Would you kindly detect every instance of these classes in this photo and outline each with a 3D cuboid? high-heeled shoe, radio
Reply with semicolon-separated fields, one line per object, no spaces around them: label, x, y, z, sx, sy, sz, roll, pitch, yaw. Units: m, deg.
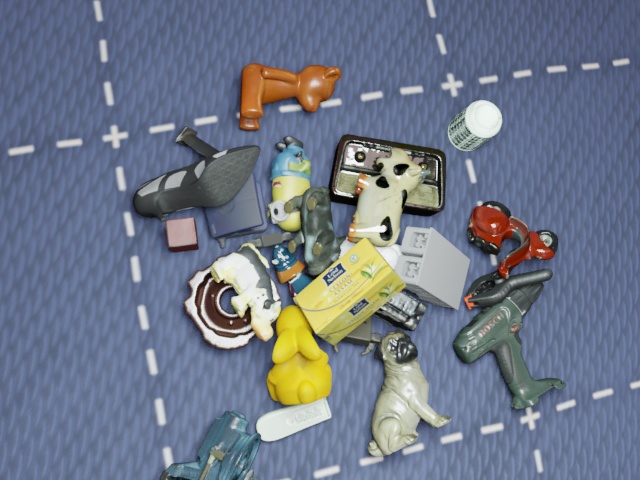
high-heeled shoe;-0.231;-0.116;0.996;0.249;0.145;0.086;-34;129;-8
radio;0.136;-0.129;1.083;0.230;0.073;0.131;9;80;-8

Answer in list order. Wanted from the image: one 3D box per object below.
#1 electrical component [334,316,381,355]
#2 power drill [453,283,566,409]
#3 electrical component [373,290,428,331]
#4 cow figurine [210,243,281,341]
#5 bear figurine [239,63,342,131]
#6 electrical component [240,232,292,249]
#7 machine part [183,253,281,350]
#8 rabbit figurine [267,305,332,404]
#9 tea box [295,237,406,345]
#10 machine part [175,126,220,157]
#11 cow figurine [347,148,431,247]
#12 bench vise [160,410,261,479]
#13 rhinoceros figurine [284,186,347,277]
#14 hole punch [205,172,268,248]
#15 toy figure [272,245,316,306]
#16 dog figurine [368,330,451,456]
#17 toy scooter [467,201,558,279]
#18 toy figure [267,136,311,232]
electrical component;0.066;0.178;1.039;0.102;0.045;0.078;7;52;-10
power drill;0.396;0.210;1.064;0.232;0.086;0.207;-29;90;-11
electrical component;0.133;0.120;1.010;0.115;0.134;0.058;30;78;-5
cow figurine;-0.116;0.092;0.958;0.098;0.068;0.167;-33;85;-20
bear figurine;-0.059;-0.283;1.061;0.196;0.120;0.132;4;84;-13
electrical component;-0.103;0.003;1.030;0.094;0.063;0.021;-14;89;-28
machine part;-0.163;0.114;1.007;0.179;0.056;0.179;2;79;-8
rabbit figurine;-0.046;0.202;0.962;0.122;0.162;0.173;-6;78;2
tea box;0.052;0.090;0.940;0.169;0.068;0.098;-42;47;5
machine part;-0.211;-0.169;1.043;0.139;0.084;0.039;33;103;7
cow figurine;0.127;-0.080;0.995;0.127;0.085;0.195;13;76;1
bench vise;-0.145;0.423;0.915;0.241;0.128;0.223;23;58;14
rhinoceros figurine;-0.002;-0.003;0.996;0.073;0.112;0.190;-7;98;33
hole punch;-0.162;-0.064;1.022;0.116;0.092;0.142;-11;86;-7
toy figure;-0.043;0.078;1.025;0.058;0.064;0.154;-37;91;29
dog figurine;0.132;0.285;1.012;0.172;0.121;0.190;-26;71;-15
toy scooter;0.364;0.006;1.066;0.184;0.075;0.135;34;68;29
toy figure;-0.054;-0.107;1.048;0.089;0.082;0.180;5;78;-6
